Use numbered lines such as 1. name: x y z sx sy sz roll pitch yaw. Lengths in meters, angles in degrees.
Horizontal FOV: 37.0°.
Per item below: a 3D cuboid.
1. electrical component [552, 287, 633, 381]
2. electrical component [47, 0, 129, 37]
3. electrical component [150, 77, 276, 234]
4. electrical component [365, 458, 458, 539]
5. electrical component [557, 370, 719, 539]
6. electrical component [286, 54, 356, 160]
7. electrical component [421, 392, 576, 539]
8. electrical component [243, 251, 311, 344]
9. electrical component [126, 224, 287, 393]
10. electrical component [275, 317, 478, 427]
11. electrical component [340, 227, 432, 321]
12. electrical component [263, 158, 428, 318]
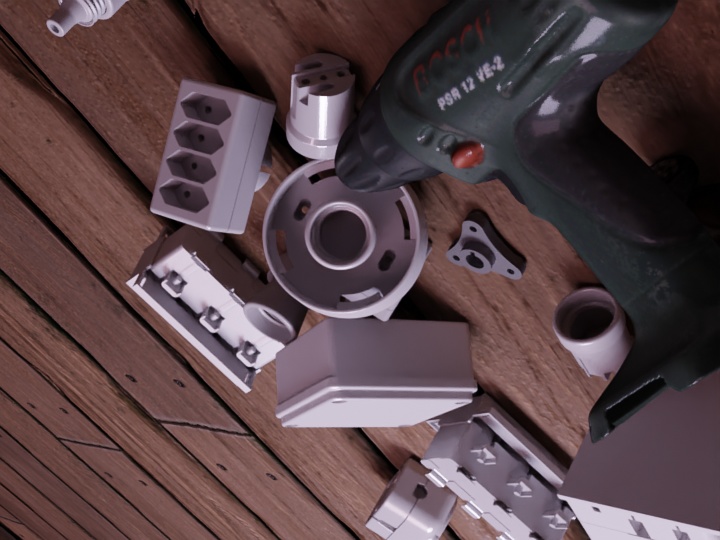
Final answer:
1. electrical component: 0.139 0.038 0.628 0.040 0.040 0.046 9 149 37
2. electrical component: -0.153 -0.155 0.605 0.035 0.061 0.035 25 150 16
3. electrical component: -0.079 -0.067 0.662 0.047 0.083 0.076 18 -174 27
4. electrical component: 0.049 0.217 0.978 0.059 0.053 0.095 31 151 4
5. electrical component: 0.220 0.115 0.591 0.186 0.105 0.060 5 140 42
6. electrical component: -0.021 -0.090 0.593 0.040 0.040 0.046 25 146 15
7. electrical component: 0.109 0.157 0.814 0.121 0.063 0.079 43 150 -17
8. electrical component: -0.051 0.018 0.773 0.045 0.055 0.045 25 150 15
9. electrical component: -0.109 0.023 0.824 0.063 0.078 0.121 -32 115 28
10. electrical component: 0.008 0.072 0.745 0.109 0.056 0.109 4 161 -24
11. electrical component: 0.000 0.000 0.701 0.066 0.047 0.076 32 151 3
12. electrical component: -0.010 -0.019 0.632 0.099 0.099 0.064 32 -177 3
